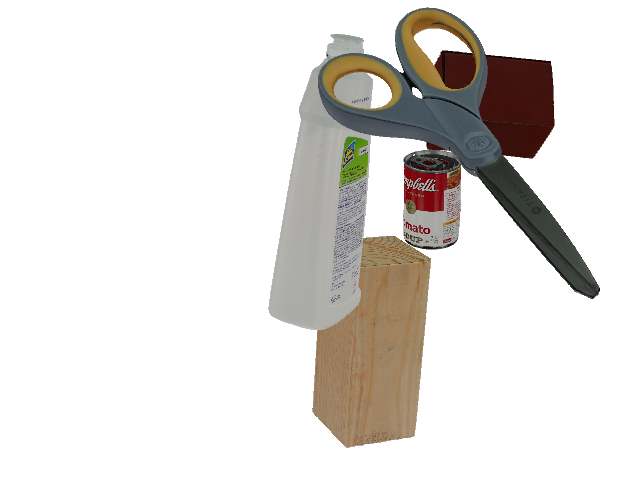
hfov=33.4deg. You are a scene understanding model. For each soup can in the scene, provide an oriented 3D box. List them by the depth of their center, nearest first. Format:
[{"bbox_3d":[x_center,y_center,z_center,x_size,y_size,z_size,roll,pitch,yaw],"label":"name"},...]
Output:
[{"bbox_3d":[0.132,-0.049,1.269,0.068,0.102,0.068,-1,26,0],"label":"soup can"}]

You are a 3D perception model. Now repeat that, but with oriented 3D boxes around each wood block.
[{"bbox_3d":[0.054,0.108,1.163,0.090,0.206,0.091,-5,19,-24],"label":"wood block"}]

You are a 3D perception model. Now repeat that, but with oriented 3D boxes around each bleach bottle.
[{"bbox_3d":[0.009,-0.053,0.933,0.068,0.251,0.102,15,21,19],"label":"bleach bottle"}]

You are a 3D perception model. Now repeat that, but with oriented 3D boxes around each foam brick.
[{"bbox_3d":[0.115,-0.092,0.729,0.078,0.051,0.053,5,-21,-6],"label":"foam brick"}]

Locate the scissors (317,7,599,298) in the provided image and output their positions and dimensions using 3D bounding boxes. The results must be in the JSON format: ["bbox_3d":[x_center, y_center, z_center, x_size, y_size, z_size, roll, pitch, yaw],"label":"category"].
[{"bbox_3d":[0.054,-0.042,0.506,0.096,0.202,0.016,-13,-41,3],"label":"scissors"}]
